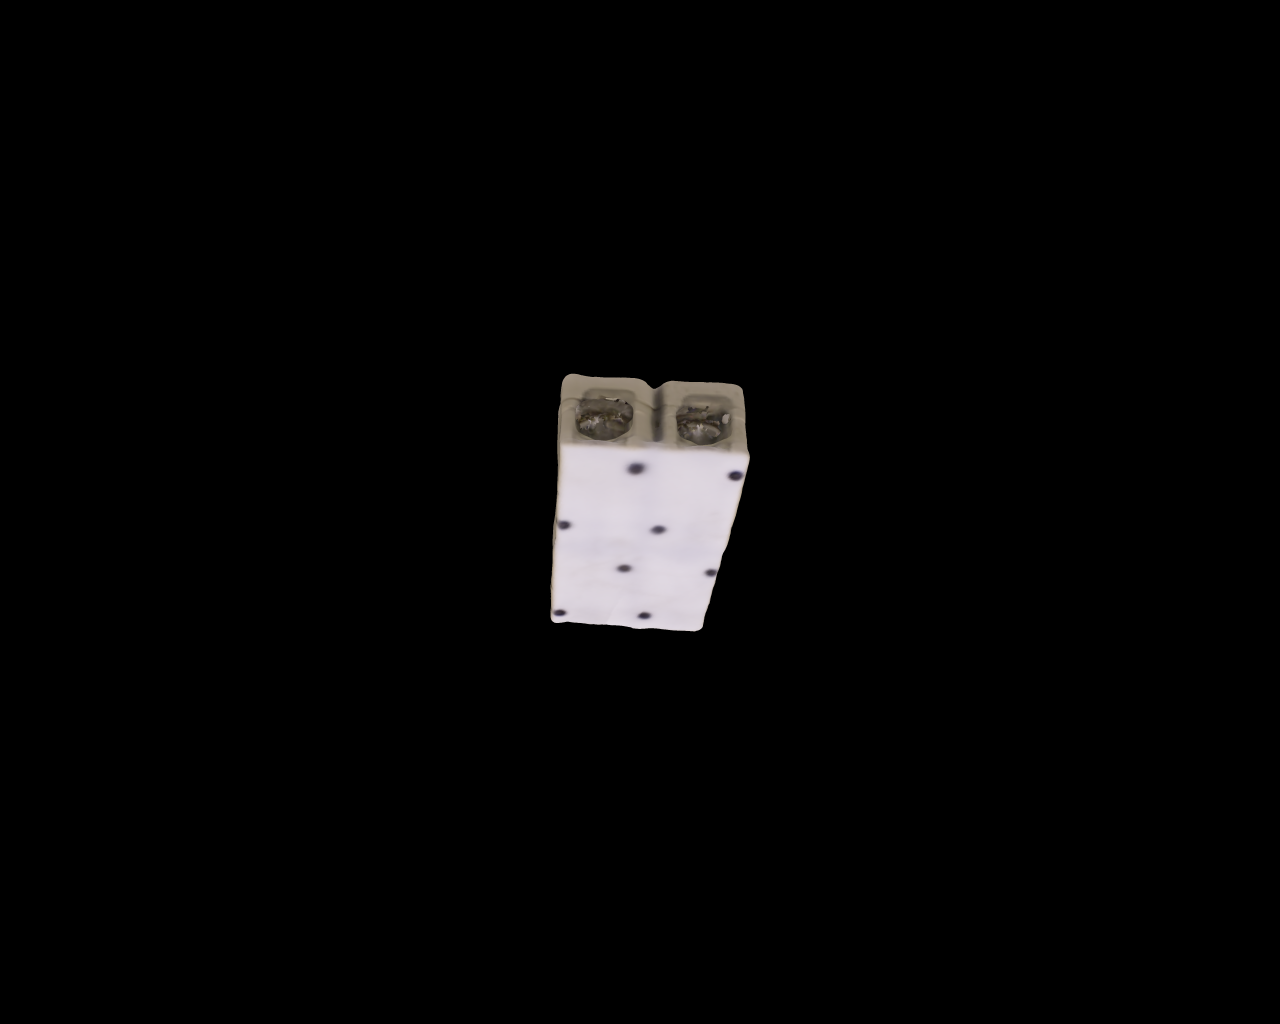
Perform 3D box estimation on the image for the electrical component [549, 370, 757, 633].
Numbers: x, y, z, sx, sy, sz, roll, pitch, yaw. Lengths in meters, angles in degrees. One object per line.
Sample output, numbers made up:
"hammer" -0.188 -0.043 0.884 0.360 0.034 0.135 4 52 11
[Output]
"electrical component" 0.001 -0.003 0.650 0.105 0.060 0.186 3 -37 -4
